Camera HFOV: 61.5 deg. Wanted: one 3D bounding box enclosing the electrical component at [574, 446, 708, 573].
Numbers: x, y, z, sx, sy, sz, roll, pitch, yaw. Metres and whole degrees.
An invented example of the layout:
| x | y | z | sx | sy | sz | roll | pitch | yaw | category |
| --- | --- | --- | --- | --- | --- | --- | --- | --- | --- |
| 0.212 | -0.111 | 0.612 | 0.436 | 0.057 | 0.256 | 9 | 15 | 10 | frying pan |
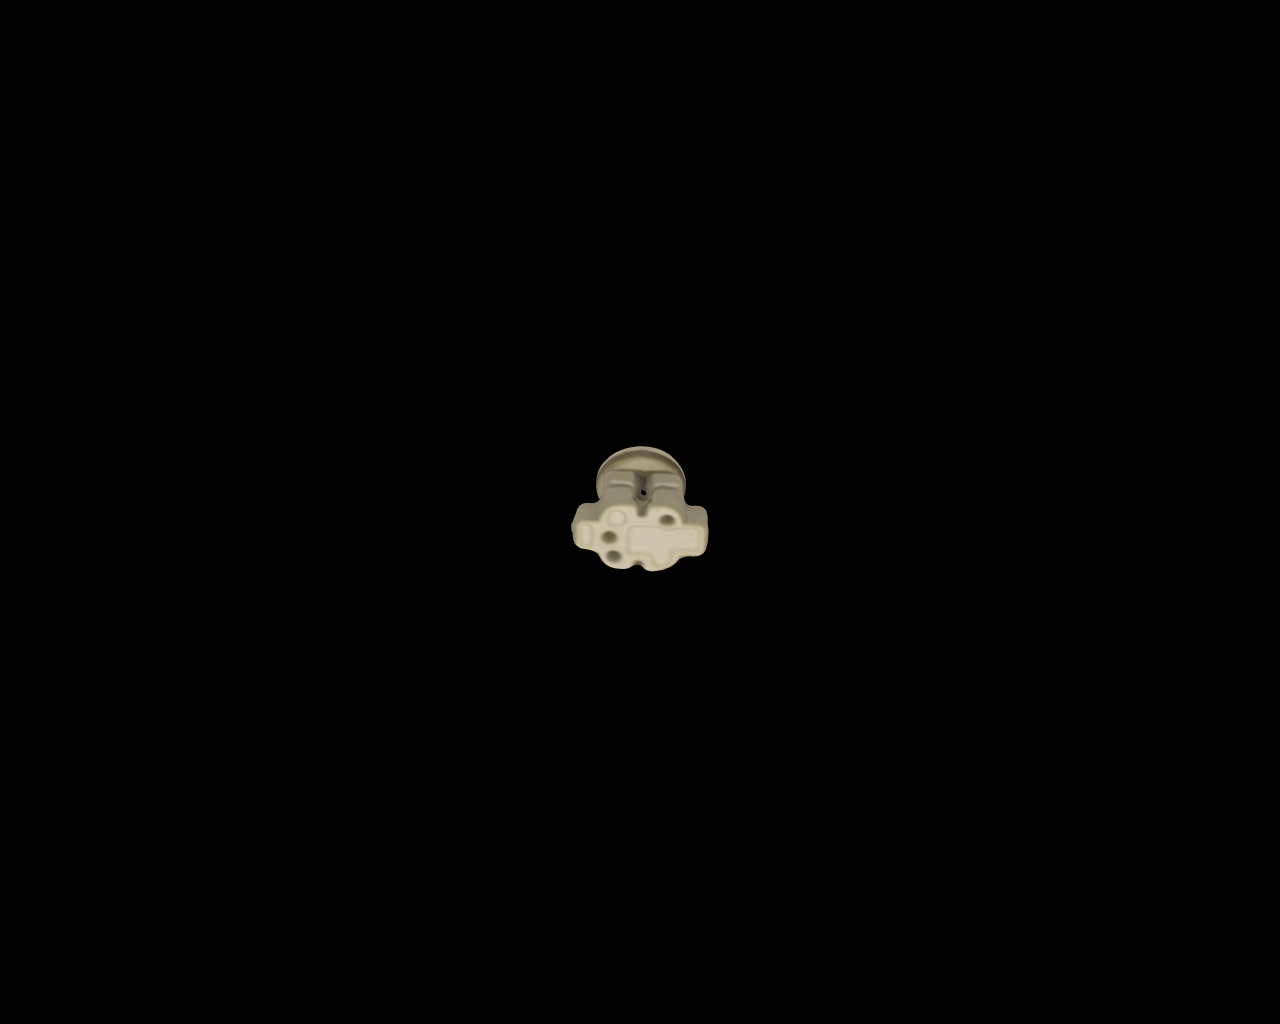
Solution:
| x | y | z | sx | sy | sz | roll | pitch | yaw | category |
| --- | --- | --- | --- | --- | --- | --- | --- | --- | --- |
| 0.001 | -0.003 | 0.650 | 0.078 | 0.057 | 0.057 | 2 | 40 | -2 | electrical component |
